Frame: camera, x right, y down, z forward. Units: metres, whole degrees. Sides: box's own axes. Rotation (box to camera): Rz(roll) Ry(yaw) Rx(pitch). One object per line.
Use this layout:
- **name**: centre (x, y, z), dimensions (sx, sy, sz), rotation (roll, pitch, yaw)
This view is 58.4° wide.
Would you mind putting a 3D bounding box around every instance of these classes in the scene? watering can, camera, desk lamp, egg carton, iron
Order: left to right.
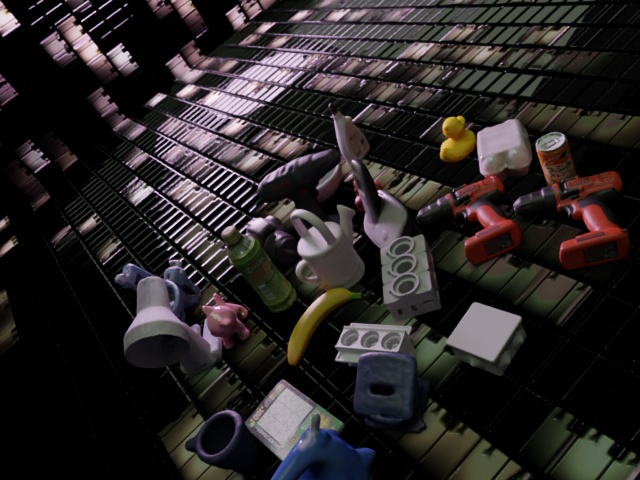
- **desk lamp**: centre (-0.299, 0.186, 1.164), dimensions (0.118, 0.214, 0.203), rotation (-27, 36, 10)
- **camera**: centre (-0.122, 0.014, 1.327), dimensions (0.143, 0.101, 0.136), rotation (-45, 37, -16)
- **iron**: centre (-0.036, 0.373, 0.797), dimensions (0.118, 0.142, 0.259), rotation (10, 54, 44)
- **watering can**: centre (0.009, 0.004, 1.153), dimensions (0.100, 0.195, 0.173), rotation (-5, 44, 34)
- **egg carton**: centre (0.383, -0.186, 1.191), dimensions (0.107, 0.070, 0.150), rotation (-17, 39, 23)

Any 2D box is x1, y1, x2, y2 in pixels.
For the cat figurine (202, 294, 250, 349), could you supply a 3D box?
- **cat figurine**: centre (-0.202, 0.163, 1.199), dimensions (0.067, 0.118, 0.127), rotation (-30, 35, 6)

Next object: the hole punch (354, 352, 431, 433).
- **hole punch**: centre (0.108, 0.236, 0.889), dimensions (0.108, 0.091, 0.101), rotation (-5, 44, 34)

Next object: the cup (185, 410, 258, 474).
- **cup**: centre (-0.158, 0.351, 0.960), dimensions (0.117, 0.095, 0.091), rotation (-20, 37, 19)

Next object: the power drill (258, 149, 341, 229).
- **power drill**: centre (-0.016, -0.098, 1.281), dimensions (0.228, 0.209, 0.075), rotation (-10, 41, 29)

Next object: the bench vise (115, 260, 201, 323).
- **bench vise**: centre (-0.378, 0.115, 1.305), dimensions (0.121, 0.220, 0.207), rotation (-29, 35, 7)

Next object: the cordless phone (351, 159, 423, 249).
- **cordless phone**: centre (0.119, -0.070, 1.162), dimensions (0.094, 0.186, 0.147), rotation (-37, 35, -5)

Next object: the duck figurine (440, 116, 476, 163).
- **duck figurine**: centre (0.303, -0.235, 1.297), dimensions (0.077, 0.086, 0.105), rotation (14, 57, 46)

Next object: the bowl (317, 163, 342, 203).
- **bowl**: centre (-0.009, -0.142, 1.444), dimensions (0.167, 0.075, 0.167), rotation (-21, 37, 17)

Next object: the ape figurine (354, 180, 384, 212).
- **ape figurine**: centre (0.107, -0.109, 1.298), dimensions (0.078, 0.092, 0.076), rotation (-38, 35, -7)

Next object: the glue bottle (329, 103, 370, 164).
- **glue bottle**: centre (0.066, -0.278, 1.461), dimensions (0.037, 0.174, 0.078), rotation (11, 55, 45)
